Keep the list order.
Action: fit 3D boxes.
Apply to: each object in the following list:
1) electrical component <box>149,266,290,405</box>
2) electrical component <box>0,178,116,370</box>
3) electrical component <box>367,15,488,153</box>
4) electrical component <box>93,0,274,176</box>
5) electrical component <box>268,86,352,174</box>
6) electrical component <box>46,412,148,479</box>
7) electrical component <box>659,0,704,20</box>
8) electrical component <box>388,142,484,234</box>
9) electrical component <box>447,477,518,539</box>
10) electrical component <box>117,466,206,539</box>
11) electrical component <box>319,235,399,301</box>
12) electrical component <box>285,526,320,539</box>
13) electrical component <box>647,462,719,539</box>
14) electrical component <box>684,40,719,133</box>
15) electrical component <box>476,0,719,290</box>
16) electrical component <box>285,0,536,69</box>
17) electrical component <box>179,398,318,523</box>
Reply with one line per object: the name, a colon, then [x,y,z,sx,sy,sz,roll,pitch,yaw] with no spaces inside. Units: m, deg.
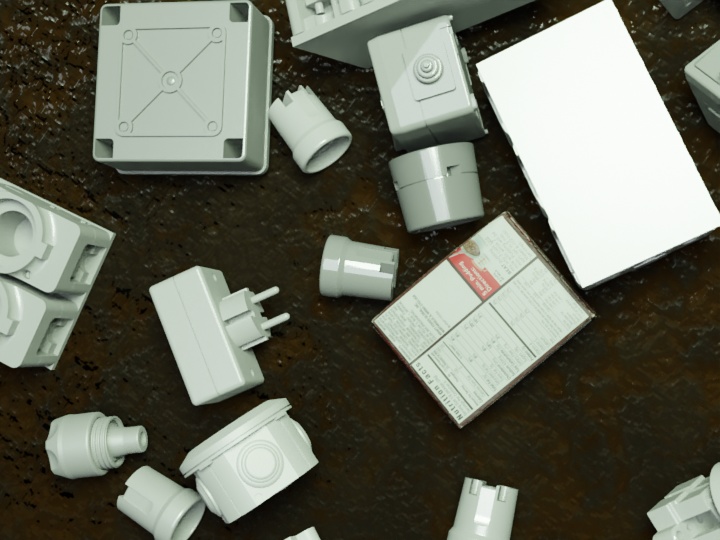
electrical component: [-0.084,0.036,0.707,0.076,0.047,0.083,-24,82,9]
electrical component: [-0.281,-0.018,0.745,0.186,0.060,0.105,25,91,12]
electrical component: [0.039,-0.112,0.668,0.061,0.096,0.061,-16,83,10]
electrical component: [-0.117,-0.120,0.721,0.109,0.056,0.108,1,86,12]
electrical component: [-0.034,-0.094,0.711,0.040,0.040,0.046,-38,75,7]
electrical component: [-0.175,0.117,0.723,0.062,0.043,0.043,-8,85,10]
electrical component: [0.230,-0.185,0.659,0.083,0.047,0.075,-37,79,7]
electrical component: [0.050,-0.051,0.684,0.055,0.055,0.047,-13,87,10]
electrical component: [0.077,0.156,0.671,0.040,0.040,0.046,11,82,12]
electrical component: [-0.132,0.156,0.714,0.046,0.040,0.040,29,92,18]
electrical component: [0.000,0.000,0.698,0.046,0.040,0.040,8,88,7]
electrical component: [-0.045,0.206,0.689,0.066,0.048,0.055,-32,73,8]
electrical component: [0.209,0.141,0.630,0.055,0.066,0.048,-39,77,41]
electrical component: [0.250,-0.120,0.631,0.096,0.061,0.061,-38,41,6]
electrical component: [0.145,-0.073,0.661,0.089,0.062,0.150,-25,82,9]
electrical component: [0.037,-0.183,0.654,0.150,0.089,0.061,-16,82,30]
electrical component: [-0.070,0.121,0.683,0.080,0.080,0.051,-34,85,7]
